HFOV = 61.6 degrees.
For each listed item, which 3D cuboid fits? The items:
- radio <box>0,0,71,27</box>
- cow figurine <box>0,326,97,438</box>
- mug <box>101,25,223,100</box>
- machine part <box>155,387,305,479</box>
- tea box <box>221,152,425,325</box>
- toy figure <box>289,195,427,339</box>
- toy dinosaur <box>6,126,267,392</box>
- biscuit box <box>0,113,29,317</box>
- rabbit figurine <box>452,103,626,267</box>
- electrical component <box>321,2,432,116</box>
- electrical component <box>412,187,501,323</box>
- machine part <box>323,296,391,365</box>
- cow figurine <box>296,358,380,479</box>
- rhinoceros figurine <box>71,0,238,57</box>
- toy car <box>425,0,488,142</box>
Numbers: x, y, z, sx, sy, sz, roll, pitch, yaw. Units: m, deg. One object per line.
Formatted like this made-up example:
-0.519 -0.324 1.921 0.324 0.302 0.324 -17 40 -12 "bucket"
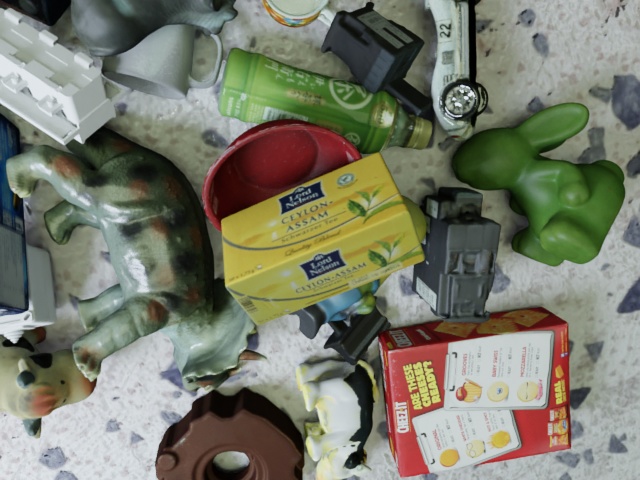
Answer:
-0.217 -0.289 0.412 0.073 0.229 0.131 24 61 -12 "radio"
-0.331 0.142 0.553 0.195 0.127 0.085 0 105 -4 "cow figurine"
-0.149 -0.199 0.526 0.110 0.081 0.107 11 93 -1 "mug"
-0.106 0.268 0.643 0.179 0.056 0.179 -2 102 -7 "machine part"
-0.001 -0.002 0.499 0.170 0.098 0.068 -24 132 6 "tea box"
0.042 0.024 0.565 0.180 0.089 0.082 -40 106 -28 "toy figure"
-0.179 -0.004 0.551 0.192 0.131 0.404 -19 99 -15 "toy dinosaur"
-0.328 -0.027 0.512 0.063 0.059 0.202 -10 77 -3 "biscuit box"
0.235 -0.072 0.583 0.170 0.121 0.159 32 93 3 "rabbit figurine"
0.067 -0.179 0.536 0.119 0.075 0.047 43 136 12 "electrical component"
0.145 0.010 0.586 0.058 0.115 0.134 0 104 -9 "electrical component"
0.017 0.073 0.616 0.084 0.039 0.138 -42 100 -17 "machine part"
0.028 0.225 0.646 0.098 0.068 0.167 -10 104 -10 "cow figurine"
-0.126 -0.225 0.462 0.190 0.073 0.112 -32 90 -15 "rhinoceros figurine"
0.141 -0.203 0.558 0.056 0.073 0.201 1 104 24 "toy car"
